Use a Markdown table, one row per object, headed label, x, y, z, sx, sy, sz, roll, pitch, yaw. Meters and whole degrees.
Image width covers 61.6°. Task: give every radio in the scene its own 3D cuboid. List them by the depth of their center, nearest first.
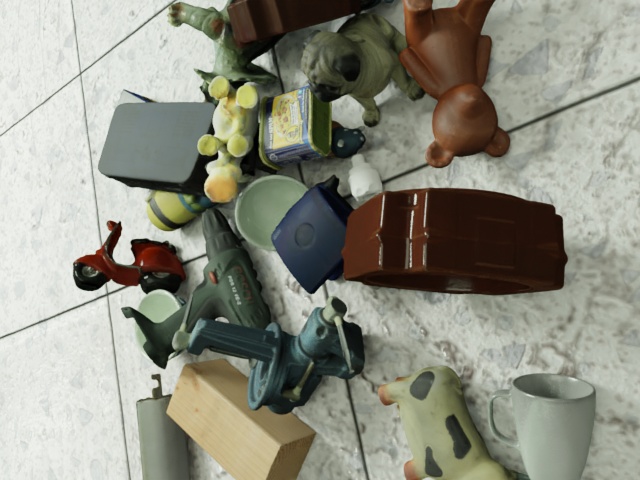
| label | x | y | z | sx | sy | sz | roll | pitch | yaw |
| --- | --- | --- | --- | --- | --- | --- | --- | --- | --- |
| radio | -0.242 | -0.145 | 0.849 | 0.230 | 0.073 | 0.131 | 8 | 79 | 33 |

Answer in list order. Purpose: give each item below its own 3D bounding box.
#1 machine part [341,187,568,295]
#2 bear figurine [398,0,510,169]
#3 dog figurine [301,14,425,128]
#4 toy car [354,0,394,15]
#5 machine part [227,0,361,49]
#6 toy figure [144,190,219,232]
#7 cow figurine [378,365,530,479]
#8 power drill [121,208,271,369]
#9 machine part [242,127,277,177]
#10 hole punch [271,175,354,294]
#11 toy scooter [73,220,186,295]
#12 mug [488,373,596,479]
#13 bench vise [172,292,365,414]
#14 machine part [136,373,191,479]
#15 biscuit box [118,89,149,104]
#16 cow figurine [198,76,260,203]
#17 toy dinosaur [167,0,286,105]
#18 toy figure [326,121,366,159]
| label | x | y | z | sx | sy | sz | roll | pitch | yaw |
| --- | --- | --- | --- | --- | --- | --- | --- | --- | --- |
| machine part | 0.136 | 0.007 | 0.576 | 0.201 | 0.201 | 0.087 | 141 | 134 | -74 |
| bear figurine | 0.164 | -0.195 | 0.641 | 0.120 | 0.132 | 0.196 | -8 | 71 | 0 |
| dog figurine | 0.036 | -0.249 | 0.692 | 0.121 | 0.190 | 0.172 | -39 | 65 | 24 |
| toy car | 0.084 | -0.393 | 0.722 | 0.103 | 0.161 | 0.109 | -11 | 70 | -13 |
| machine part | -0.034 | -0.304 | 0.710 | 0.180 | 0.179 | 0.056 | -1 | 116 | 33 |
| toy figure | -0.223 | -0.074 | 0.910 | 0.180 | 0.082 | 0.089 | -17 | 74 | 28 |
| cow figurine | 0.160 | 0.244 | 0.629 | 0.127 | 0.085 | 0.195 | -30 | 69 | 34 |
| power drill | -0.195 | 0.085 | 0.836 | 0.207 | 0.086 | 0.232 | -29 | 74 | -16 |
| machine part | -0.097 | -0.134 | 0.824 | 0.139 | 0.039 | 0.084 | -11 | 90 | 60 |
| hole punch | -0.001 | -0.002 | 0.729 | 0.116 | 0.092 | 0.142 | 43 | 114 | 3 |
| toy scooter | -0.325 | 0.027 | 0.933 | 0.075 | 0.184 | 0.135 | 120 | 150 | -50 |
| mug | 0.239 | 0.206 | 0.579 | 0.110 | 0.081 | 0.107 | -3 | 93 | 22 |
| bench vise | -0.069 | 0.145 | 0.711 | 0.223 | 0.240 | 0.129 | 124 | 158 | -45 |
| machine part | -0.260 | 0.345 | 0.893 | 0.079 | 0.079 | 0.243 | -18 | 76 | 31 |
| biscuit box | -0.289 | -0.211 | 0.976 | 0.203 | 0.062 | 0.059 | 31 | 101 | 31 |
| cow figurine | -0.125 | -0.135 | 0.757 | 0.068 | 0.098 | 0.167 | 12 | 95 | 2 |
| toy dinosaur | -0.089 | -0.365 | 0.836 | 0.192 | 0.131 | 0.404 | 39 | 99 | 11 |
| toy figure | 0.003 | -0.152 | 0.781 | 0.155 | 0.057 | 0.064 | 26 | 76 | 35 |
